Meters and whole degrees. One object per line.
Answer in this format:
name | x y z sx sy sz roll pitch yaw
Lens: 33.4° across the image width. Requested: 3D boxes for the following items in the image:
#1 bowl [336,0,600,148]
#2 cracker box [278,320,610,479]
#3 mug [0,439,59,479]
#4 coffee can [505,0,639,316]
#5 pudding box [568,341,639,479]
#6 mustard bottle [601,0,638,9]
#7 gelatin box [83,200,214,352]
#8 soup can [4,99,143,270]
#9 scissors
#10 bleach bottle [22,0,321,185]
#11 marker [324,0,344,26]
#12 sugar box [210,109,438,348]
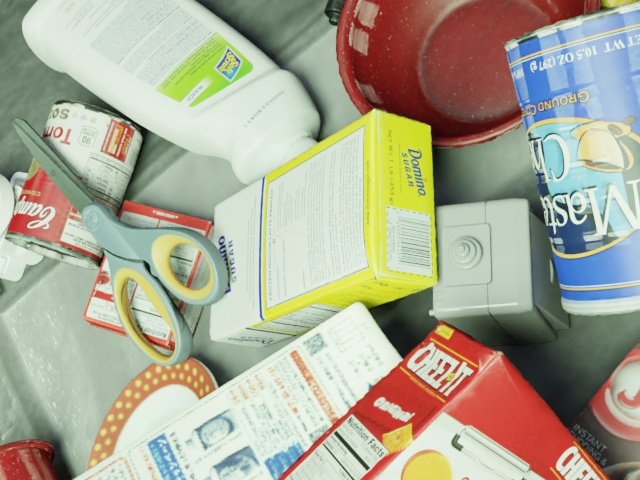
bowl | 0.093 -0.122 0.649 0.162 0.055 0.162 -8 70 23
cracker box | 0.040 0.170 0.498 0.213 0.164 0.072 -44 21 -6
mug | -0.200 0.192 0.677 0.081 0.093 0.117 57 132 24
coffee can | 0.158 -0.043 0.536 0.103 0.102 0.140 -12 93 22
pudding box | 0.191 0.106 0.535 0.114 0.039 0.090 39 92 31
mustard bottle | 0.214 -0.214 0.618 0.096 0.058 0.191 30 88 17
gelatin box | -0.110 0.025 0.715 0.073 0.030 0.089 13 80 27
soup can | -0.170 -0.038 0.743 0.069 0.068 0.102 11 78 29
scissors | -0.124 -0.017 0.676 0.096 0.016 0.202 -34 78 28
bleach bottle | -0.092 -0.106 0.728 0.102 0.068 0.251 -47 61 -6
marker | 0.027 -0.203 0.729 0.020 0.020 0.121 12 79 29
sugar box | -0.004 0.001 0.616 0.177 0.048 0.093 -26 58 55
